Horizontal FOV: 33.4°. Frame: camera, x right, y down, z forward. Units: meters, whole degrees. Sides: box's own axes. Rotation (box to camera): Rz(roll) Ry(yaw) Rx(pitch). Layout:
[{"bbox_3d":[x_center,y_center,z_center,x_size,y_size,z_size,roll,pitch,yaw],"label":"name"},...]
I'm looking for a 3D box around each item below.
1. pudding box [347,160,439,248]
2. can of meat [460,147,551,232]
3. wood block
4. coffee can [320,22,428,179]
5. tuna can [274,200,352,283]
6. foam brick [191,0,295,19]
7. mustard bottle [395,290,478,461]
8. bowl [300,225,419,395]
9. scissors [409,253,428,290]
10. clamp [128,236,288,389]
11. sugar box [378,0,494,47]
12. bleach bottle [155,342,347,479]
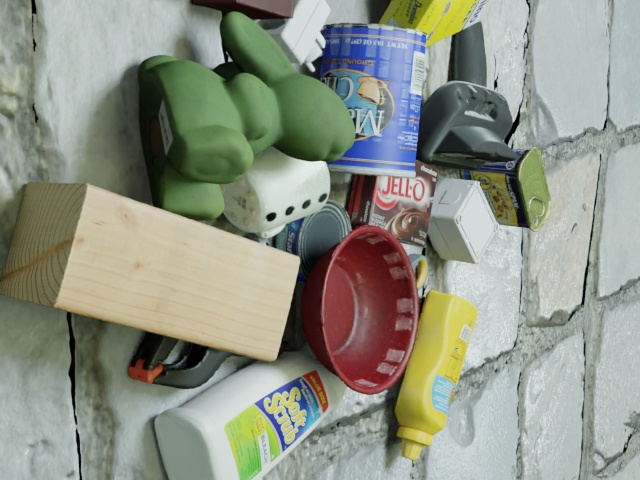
[{"bbox_3d":[0.078,-0.046,1.147,0.113,0.039,0.090,18,82,-52],"label":"pudding box"},{"bbox_3d":[0.225,-0.064,1.296,0.057,0.084,0.102,-48,131,-36],"label":"can of meat"},{"bbox_3d":[-0.126,0.028,0.826,0.205,0.091,0.090,20,81,-41],"label":"wood block"},{"bbox_3d":[0.048,-0.134,1.039,0.102,0.103,0.140,-1,97,-52],"label":"coffee can"},{"bbox_3d":[-0.007,0.001,1.051,0.085,0.034,0.086,-13,107,-50],"label":"tuna can"},{"bbox_3d":[-0.064,-0.223,0.920,0.078,0.051,0.053,0,96,-52],"label":"foam brick"},{"bbox_3d":[0.129,0.160,1.235,0.096,0.058,0.191,38,66,-62],"label":"mustard bottle"},{"bbox_3d":[0.030,0.067,1.026,0.161,0.055,0.162,4,84,-52],"label":"bowl"},{"bbox_3d":[0.088,0.022,1.162,0.201,0.016,0.096,72,35,-48],"label":"scissors"},{"bbox_3d":[-0.098,0.070,0.944,0.171,0.039,0.120,-22,102,-46],"label":"clamp"},{"bbox_3d":[0.137,-0.258,1.142,0.175,0.048,0.093,-30,160,-43],"label":"sugar box"},{"bbox_3d":[-0.044,0.151,1.012,0.250,0.068,0.102,-33,118,-48],"label":"bleach bottle"}]
